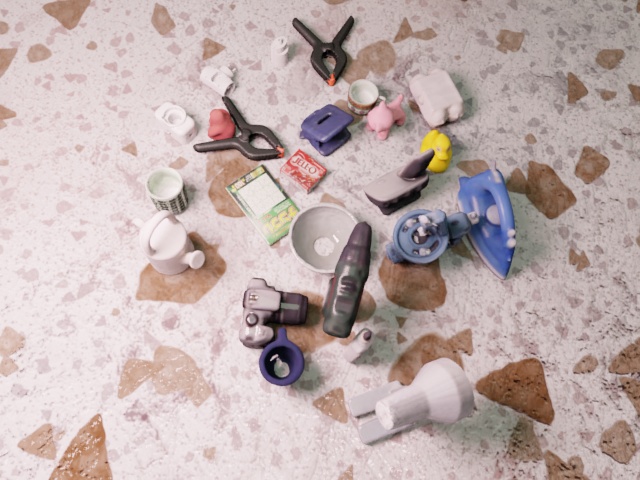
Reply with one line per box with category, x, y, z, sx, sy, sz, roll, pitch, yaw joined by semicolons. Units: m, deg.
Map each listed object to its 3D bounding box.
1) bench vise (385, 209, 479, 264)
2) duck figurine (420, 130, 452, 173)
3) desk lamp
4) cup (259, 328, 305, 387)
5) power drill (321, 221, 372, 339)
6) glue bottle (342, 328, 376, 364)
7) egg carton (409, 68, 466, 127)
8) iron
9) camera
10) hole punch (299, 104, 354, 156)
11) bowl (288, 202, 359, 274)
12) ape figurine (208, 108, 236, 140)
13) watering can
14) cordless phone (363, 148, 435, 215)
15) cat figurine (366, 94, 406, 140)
bench vise;0.248;-0.036;1.240;0.208;0.220;0.121;-37;77;-15
duck figurine;0.286;-0.225;1.379;0.077;0.086;0.104;-5;71;-6
desk lamp;0.174;0.321;1.114;0.203;0.213;0.118;-19;73;-10
cup;-0.079;0.246;1.184;0.091;0.095;0.118;0;71;-4
power drill;0.054;0.096;1.186;0.075;0.208;0.230;14;70;1
glue bottle;0.086;0.208;1.168;0.037;0.173;0.078;42;73;10
egg carton;0.291;-0.357;1.434;0.107;0.069;0.150;-21;74;-11
iron;0.403;-0.050;1.298;0.119;0.141;0.258;-10;72;-7
camera;-0.096;0.156;1.211;0.137;0.101;0.143;6;71;-2
hole punch;0.014;-0.273;1.373;0.109;0.091;0.101;-40;78;-16
bowl;0.012;0.005;1.285;0.167;0.075;0.167;1;71;-4
ape figurine;-0.238;-0.280;1.355;0.076;0.092;0.078;37;72;9
watering can;-0.319;0.001;1.198;0.173;0.194;0.101;11;70;0
cordless phone;0.182;-0.144;1.291;0.148;0.185;0.094;-32;76;-14
cat figurine;0.159;-0.301;1.379;0.067;0.118;0.128;41;73;10
